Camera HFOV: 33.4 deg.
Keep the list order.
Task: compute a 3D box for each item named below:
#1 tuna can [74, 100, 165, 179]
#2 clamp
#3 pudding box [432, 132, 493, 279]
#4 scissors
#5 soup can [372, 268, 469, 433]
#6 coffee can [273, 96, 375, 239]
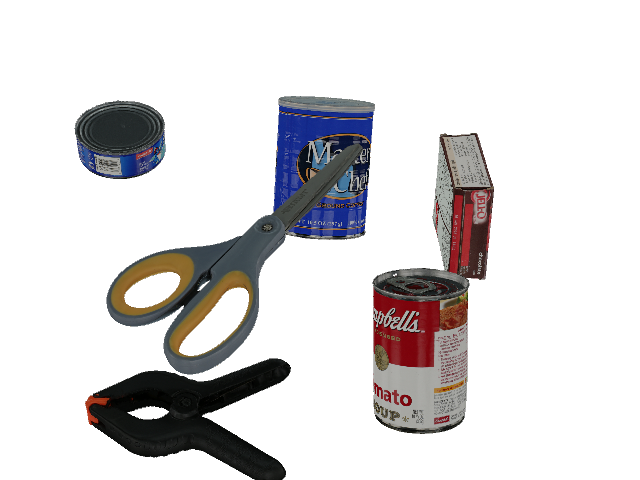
[{"bbox_3d":[-0.193,-0.098,1.037,0.086,0.034,0.086,1,42,-1],"label":"tuna can"},{"bbox_3d":[-0.103,0.136,0.881,0.171,0.039,0.120,11,38,3],"label":"clamp"},{"bbox_3d":[0.125,-0.032,0.936,0.039,0.090,0.113,0,30,-2],"label":"pudding box"},{"bbox_3d":[-0.052,-0.003,0.630,0.096,0.016,0.201,12,46,17],"label":"scissors"},{"bbox_3d":[0.071,0.078,0.761,0.068,0.102,0.068,-1,15,0],"label":"soup can"},{"bbox_3d":[0.002,-0.080,1.143,0.103,0.140,0.103,4,12,-1],"label":"coffee can"}]
